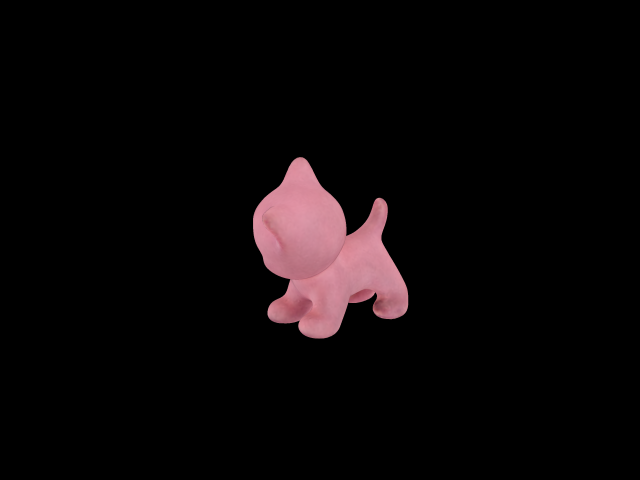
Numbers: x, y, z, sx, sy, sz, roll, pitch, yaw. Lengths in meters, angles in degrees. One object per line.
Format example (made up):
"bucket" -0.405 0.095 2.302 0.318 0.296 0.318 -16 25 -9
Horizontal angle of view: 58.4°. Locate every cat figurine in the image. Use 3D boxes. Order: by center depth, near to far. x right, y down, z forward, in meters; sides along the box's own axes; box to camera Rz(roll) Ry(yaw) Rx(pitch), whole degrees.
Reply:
"cat figurine" 0.004 0.001 0.400 0.128 0.118 0.067 -11 17 -38
